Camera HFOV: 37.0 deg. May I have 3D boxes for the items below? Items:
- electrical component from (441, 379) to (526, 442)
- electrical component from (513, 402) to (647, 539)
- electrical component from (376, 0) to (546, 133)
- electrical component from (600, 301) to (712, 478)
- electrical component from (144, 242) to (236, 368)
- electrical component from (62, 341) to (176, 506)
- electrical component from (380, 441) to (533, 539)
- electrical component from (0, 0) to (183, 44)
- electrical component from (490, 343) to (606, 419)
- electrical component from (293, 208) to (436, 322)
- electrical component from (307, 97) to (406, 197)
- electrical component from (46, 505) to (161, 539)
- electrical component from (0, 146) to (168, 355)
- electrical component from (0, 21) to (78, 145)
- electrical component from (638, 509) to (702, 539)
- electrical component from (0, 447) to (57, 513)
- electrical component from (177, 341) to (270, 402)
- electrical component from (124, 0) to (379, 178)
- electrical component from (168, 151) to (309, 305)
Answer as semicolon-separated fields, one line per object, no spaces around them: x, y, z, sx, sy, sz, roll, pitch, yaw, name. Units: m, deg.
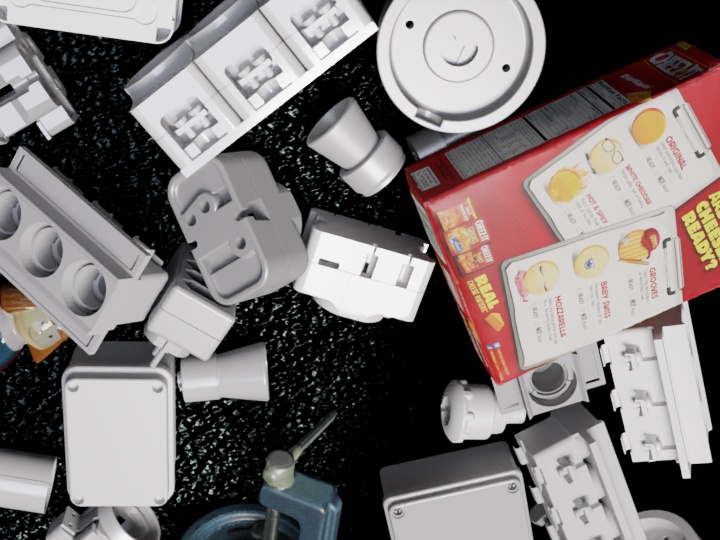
0.095;0.108;0.825;0.062;0.048;0.048;3;112;-13;electrical component
0.170;0.170;0.835;0.063;0.078;0.121;-26;113;-5;electrical component
0.062;-0.150;0.705;0.108;0.060;0.108;-2;113;-5;electrical component
0.225;0.085;0.815;0.063;0.078;0.121;-8;115;22;electrical component
-0.126;0.035;0.752;0.047;0.083;0.075;31;106;-16;electrical component
-0.176;0.114;0.794;0.078;0.057;0.113;1;112;-6;electrical component
0.079;0.203;0.855;0.109;0.056;0.108;-12;113;0;electrical component
-0.167;-0.189;0.669;0.113;0.057;0.078;6;112;-8;electrical component
0.137;0.072;0.802;0.081;0.063;0.042;-17;115;2;electrical component
0.000;0.000;0.767;0.089;0.050;0.055;16;109;-11;electrical component
-0.002;-0.083;0.735;0.045;0.045;0.055;-42;110;12;electrical component
-0.193;0.207;0.832;0.057;0.058;0.078;-41;110;14;electrical component
-0.191;-0.014;0.709;0.121;0.063;0.078;39;107;18;electrical component
-0.230;-0.115;0.694;0.057;0.058;0.078;-30;112;4;electrical component
0.242;0.256;0.868;0.108;0.108;0.060;-42;116;12;electrical component
-0.274;0.155;0.810;0.081;0.043;0.043;11;111;-10;electrical component
-0.101;0.077;0.792;0.065;0.044;0.044;-5;113;-4;electrical component
-0.070;-0.139;0.681;0.150;0.089;0.061;-36;111;10;electrical component
-0.079;-0.030;0.726;0.054;0.059;0.095;-28;84;32;electrical component
